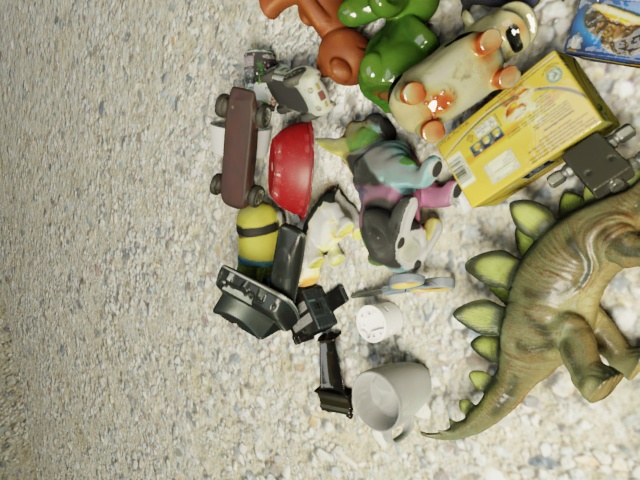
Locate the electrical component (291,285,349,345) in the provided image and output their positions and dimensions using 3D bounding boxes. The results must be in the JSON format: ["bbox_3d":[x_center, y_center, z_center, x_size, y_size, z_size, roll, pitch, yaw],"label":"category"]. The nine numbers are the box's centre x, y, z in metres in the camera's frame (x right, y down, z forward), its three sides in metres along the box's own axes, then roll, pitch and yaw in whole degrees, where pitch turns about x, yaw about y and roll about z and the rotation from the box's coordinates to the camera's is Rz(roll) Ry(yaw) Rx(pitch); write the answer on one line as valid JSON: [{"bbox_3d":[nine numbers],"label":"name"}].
[{"bbox_3d":[-0.007,0.118,0.893,0.119,0.048,0.075,-36,70,42],"label":"electrical component"}]

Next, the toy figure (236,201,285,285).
[{"bbox_3d":[-0.109,0.021,0.952,0.082,0.089,0.180,19,106,33],"label":"toy figure"}]

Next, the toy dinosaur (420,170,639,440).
[{"bbox_3d":[0.258,0.079,0.597,0.199,0.105,0.471,40,111,43],"label":"toy dinosaur"}]

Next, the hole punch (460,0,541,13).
[{"bbox_3d":[0.198,-0.332,0.618,0.116,0.092,0.142,29,118,43],"label":"hole punch"}]

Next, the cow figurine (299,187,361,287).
[{"bbox_3d":[-0.004,-0.002,0.861,0.167,0.068,0.098,-50,56,32],"label":"cow figurine"}]

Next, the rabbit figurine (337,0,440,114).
[{"bbox_3d":[0.099,-0.267,0.694,0.121,0.159,0.170,4,82,54],"label":"rabbit figurine"}]

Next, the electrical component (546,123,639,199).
[{"bbox_3d":[0.279,-0.073,0.537,0.094,0.021,0.063,-35,47,20],"label":"electrical component"}]

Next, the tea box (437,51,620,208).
[{"bbox_3d":[0.233,-0.120,0.618,0.169,0.068,0.098,-36,71,39],"label":"tea box"}]

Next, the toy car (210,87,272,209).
[{"bbox_3d":[-0.128,-0.146,0.878,0.089,0.053,0.202,18,117,19],"label":"toy car"}]

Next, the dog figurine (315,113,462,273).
[{"bbox_3d":[0.074,-0.076,0.746,0.219,0.108,0.191,31,96,43],"label":"dog figurine"}]

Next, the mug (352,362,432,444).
[{"bbox_3d":[0.112,0.219,0.747,0.081,0.107,0.109,-16,87,45],"label":"mug"}]

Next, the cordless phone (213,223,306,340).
[{"bbox_3d":[-0.093,0.049,0.858,0.147,0.089,0.184,25,114,28],"label":"cordless phone"}]

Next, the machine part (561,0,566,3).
[{"bbox_3d":[0.305,-0.298,0.505,0.243,0.079,0.079,-14,85,33],"label":"machine part"}]

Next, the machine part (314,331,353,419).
[{"bbox_3d":[0.020,0.219,0.885,0.084,0.039,0.138,1,97,49],"label":"machine part"}]

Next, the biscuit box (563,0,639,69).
[{"bbox_3d":[0.345,-0.187,0.506,0.203,0.063,0.059,27,114,39],"label":"biscuit box"}]

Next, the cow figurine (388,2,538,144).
[{"bbox_3d":[0.163,-0.195,0.608,0.085,0.195,0.127,53,180,-22],"label":"cow figurine"}]

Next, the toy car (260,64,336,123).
[{"bbox_3d":[-0.038,-0.232,0.837,0.073,0.056,0.202,61,170,-28],"label":"toy car"}]

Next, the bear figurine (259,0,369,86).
[{"bbox_3d":[0.009,-0.298,0.787,0.132,0.120,0.195,-21,85,47],"label":"bear figurine"}]
